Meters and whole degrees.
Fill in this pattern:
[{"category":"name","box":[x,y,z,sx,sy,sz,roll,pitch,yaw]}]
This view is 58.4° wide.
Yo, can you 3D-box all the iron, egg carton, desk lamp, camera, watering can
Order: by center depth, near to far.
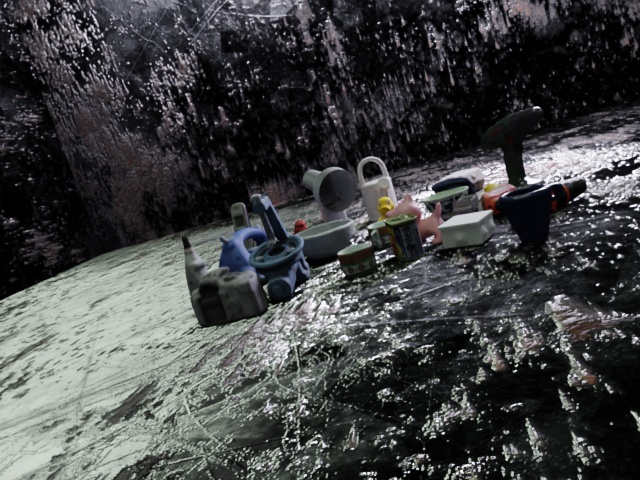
[{"category":"camera","box":[-0.175,0.099,1.163,0.143,0.101,0.137,-14,10,18]},{"category":"iron","box":[-0.167,0.028,1.436,0.118,0.141,0.259,-13,10,25]},{"category":"desk lamp","box":[0.024,-0.100,1.619,0.118,0.214,0.202,-21,10,-23]},{"category":"egg carton","box":[0.432,-0.171,1.748,0.151,0.069,0.107,-25,12,-40]},{"category":"watering can","box":[0.179,-0.163,1.772,0.101,0.194,0.172,-23,11,-30]}]

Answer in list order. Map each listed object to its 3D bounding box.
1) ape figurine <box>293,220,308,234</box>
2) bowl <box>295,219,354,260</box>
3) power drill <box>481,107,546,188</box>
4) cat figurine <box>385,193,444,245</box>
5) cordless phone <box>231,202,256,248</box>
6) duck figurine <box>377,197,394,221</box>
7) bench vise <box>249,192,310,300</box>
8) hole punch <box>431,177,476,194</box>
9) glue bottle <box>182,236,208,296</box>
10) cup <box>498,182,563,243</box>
[{"category":"ape figurine","box":[-0.050,-0.012,1.616,0.078,0.092,0.076,-18,9,-4]},{"category":"bowl","box":[0.013,0.005,1.454,0.167,0.075,0.167,-17,9,3]},{"category":"power drill","box":[0.530,-0.238,1.531,0.076,0.208,0.229,-21,10,-21]},{"category":"cat figurine","box":[0.215,-0.047,1.262,0.127,0.118,0.067,-10,12,35]},{"category":"cordless phone","box":[-0.182,-0.022,1.625,0.147,0.185,0.094,-13,10,24]},{"category":"duck figurine","box":[0.189,-0.079,1.596,0.077,0.086,0.105,-14,10,17]},{"category":"bench vise","box":[-0.101,0.003,1.223,0.121,0.220,0.207,-18,9,-5]},{"category":"hole punch","box":[0.364,-0.128,1.552,0.108,0.091,0.101,-12,10,26]},{"category":"glue bottle","box":[-0.269,0.074,1.255,0.037,0.173,0.077,-25,13,-41]},{"category":"cup","box":[0.388,-0.048,1.028,0.118,0.095,0.091,-18,9,-5]}]
